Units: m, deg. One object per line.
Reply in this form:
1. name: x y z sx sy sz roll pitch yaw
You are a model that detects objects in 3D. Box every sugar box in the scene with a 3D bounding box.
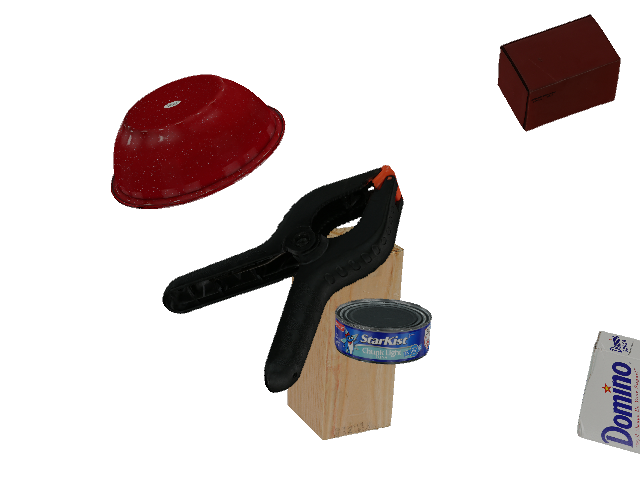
1. sugar box: 0.316 0.146 0.914 0.176 0.093 0.048 12 23 17

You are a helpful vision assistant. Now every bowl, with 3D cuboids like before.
1. bowl: -0.114 -0.094 0.905 0.162 0.055 0.162 -16 32 10

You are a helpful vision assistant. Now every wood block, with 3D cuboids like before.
1. wood block: 0.025 0.098 1.156 0.090 0.206 0.091 -7 21 -26

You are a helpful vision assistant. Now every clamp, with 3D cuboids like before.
1. clamp: -0.005 0.020 0.675 0.120 0.171 0.039 45 -14 37

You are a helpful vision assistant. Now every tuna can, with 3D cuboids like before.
1. tuna can: 0.055 0.080 0.948 0.086 0.034 0.086 2 15 -1

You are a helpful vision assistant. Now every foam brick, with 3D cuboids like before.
1. foam brick: 0.184 -0.130 0.828 0.078 0.051 0.053 -19 -31 -5
